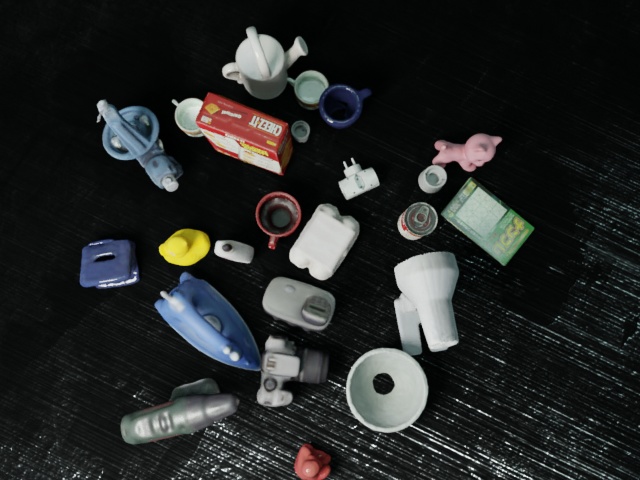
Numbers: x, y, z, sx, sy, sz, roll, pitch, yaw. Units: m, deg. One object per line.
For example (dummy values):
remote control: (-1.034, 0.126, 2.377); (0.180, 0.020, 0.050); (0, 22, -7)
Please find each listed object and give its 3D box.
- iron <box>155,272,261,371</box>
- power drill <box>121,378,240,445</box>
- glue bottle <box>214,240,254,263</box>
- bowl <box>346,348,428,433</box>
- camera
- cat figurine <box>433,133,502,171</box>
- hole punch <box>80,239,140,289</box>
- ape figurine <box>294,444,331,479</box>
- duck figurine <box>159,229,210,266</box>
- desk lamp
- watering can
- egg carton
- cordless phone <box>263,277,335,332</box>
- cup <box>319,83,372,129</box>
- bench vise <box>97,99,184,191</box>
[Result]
iron: (-0.218, 0.181, 1.153); (0.258, 0.141, 0.119); (41, 86, 3)
power drill: (-0.254, 0.326, 1.106); (0.229, 0.208, 0.075); (-17, 85, -2)
glue bottle: (-0.179, 0.020, 1.152); (0.078, 0.173, 0.037); (9, 85, 0)
bowl: (0.135, 0.304, 1.181); (0.167, 0.074, 0.167); (0, 85, -1)
camera: (-0.052, 0.271, 1.168); (0.137, 0.101, 0.143); (7, 85, 0)
cat figurine: (0.311, -0.190, 1.205); (0.128, 0.117, 0.067); (3, 85, 0)
hole punch: (-0.440, 0.047, 1.187); (0.108, 0.091, 0.101); (-10, 85, -2)
ape figurine: (-0.017, 0.456, 1.157); (0.076, 0.092, 0.078); (-25, 86, -3)
duck figurine: (-0.285, 0.012, 1.195); (0.104, 0.086, 0.077); (-14, 85, -2)
desk lamp: (0.215, 0.131, 1.128); (0.118, 0.213, 0.203); (-10, 85, -1)
watering can: (-0.114, -0.374, 1.177); (0.173, 0.194, 0.101); (-38, 86, -4)
egg carton: (0.011, 0.004, 1.208); (0.107, 0.069, 0.150); (31, 85, 2)
cordless phone: (-0.043, 0.130, 1.138); (0.147, 0.185, 0.094); (16, 85, 1)
cup: (0.054, -0.282, 1.221); (0.118, 0.095, 0.092); (-28, 86, -3)
bench vise: (-0.353, -0.200, 1.145); (0.207, 0.219, 0.121); (34, 85, 2)
